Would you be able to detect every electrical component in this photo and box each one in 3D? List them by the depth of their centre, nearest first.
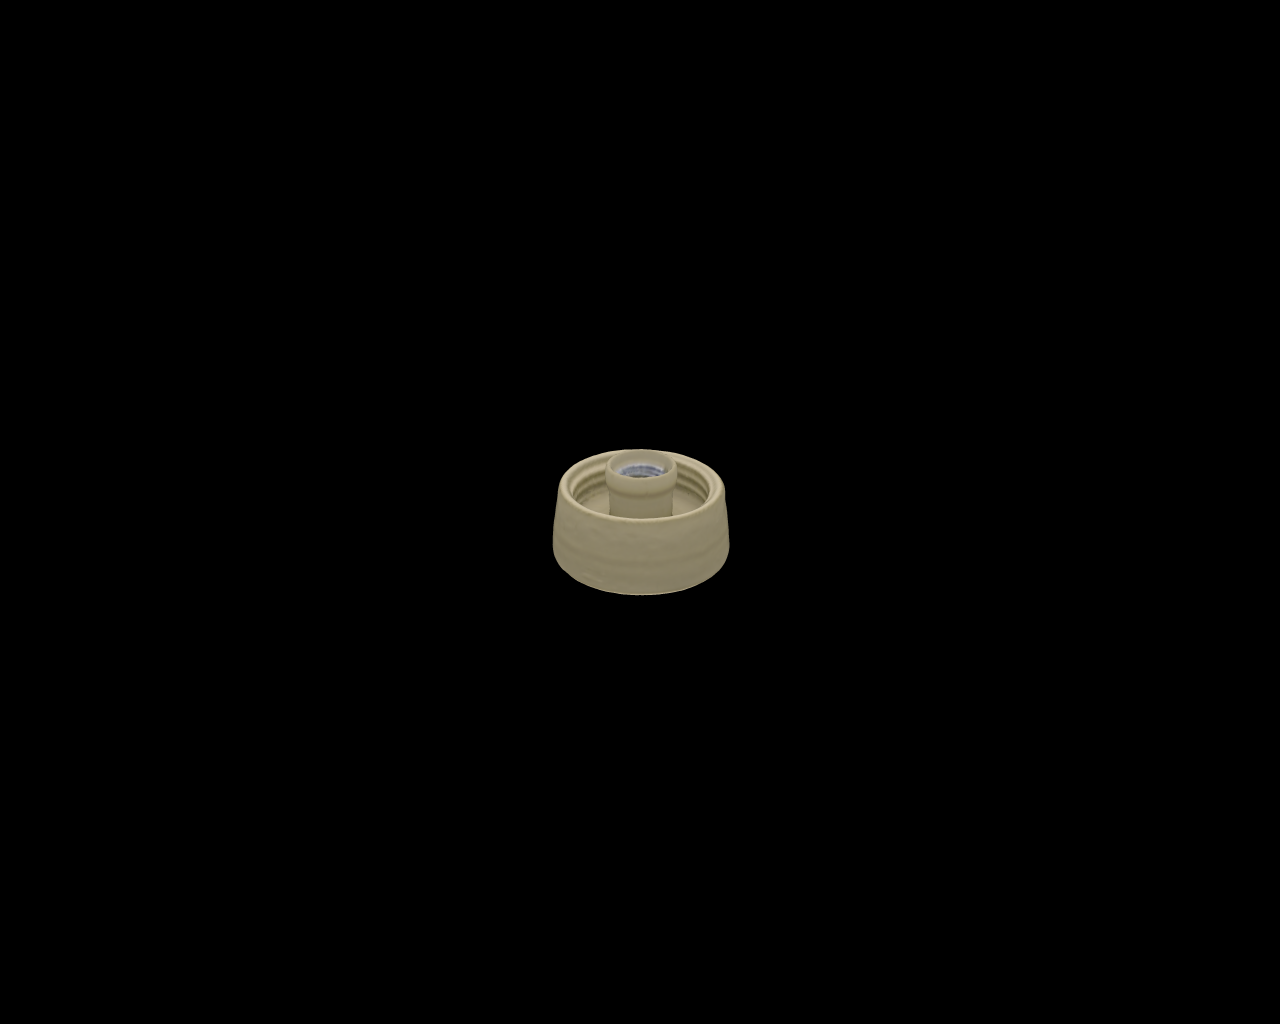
[{"bbox_3d":[0.001,-0.003,0.650,0.108,0.060,0.108,0,28,0],"label":"electrical component"}]
